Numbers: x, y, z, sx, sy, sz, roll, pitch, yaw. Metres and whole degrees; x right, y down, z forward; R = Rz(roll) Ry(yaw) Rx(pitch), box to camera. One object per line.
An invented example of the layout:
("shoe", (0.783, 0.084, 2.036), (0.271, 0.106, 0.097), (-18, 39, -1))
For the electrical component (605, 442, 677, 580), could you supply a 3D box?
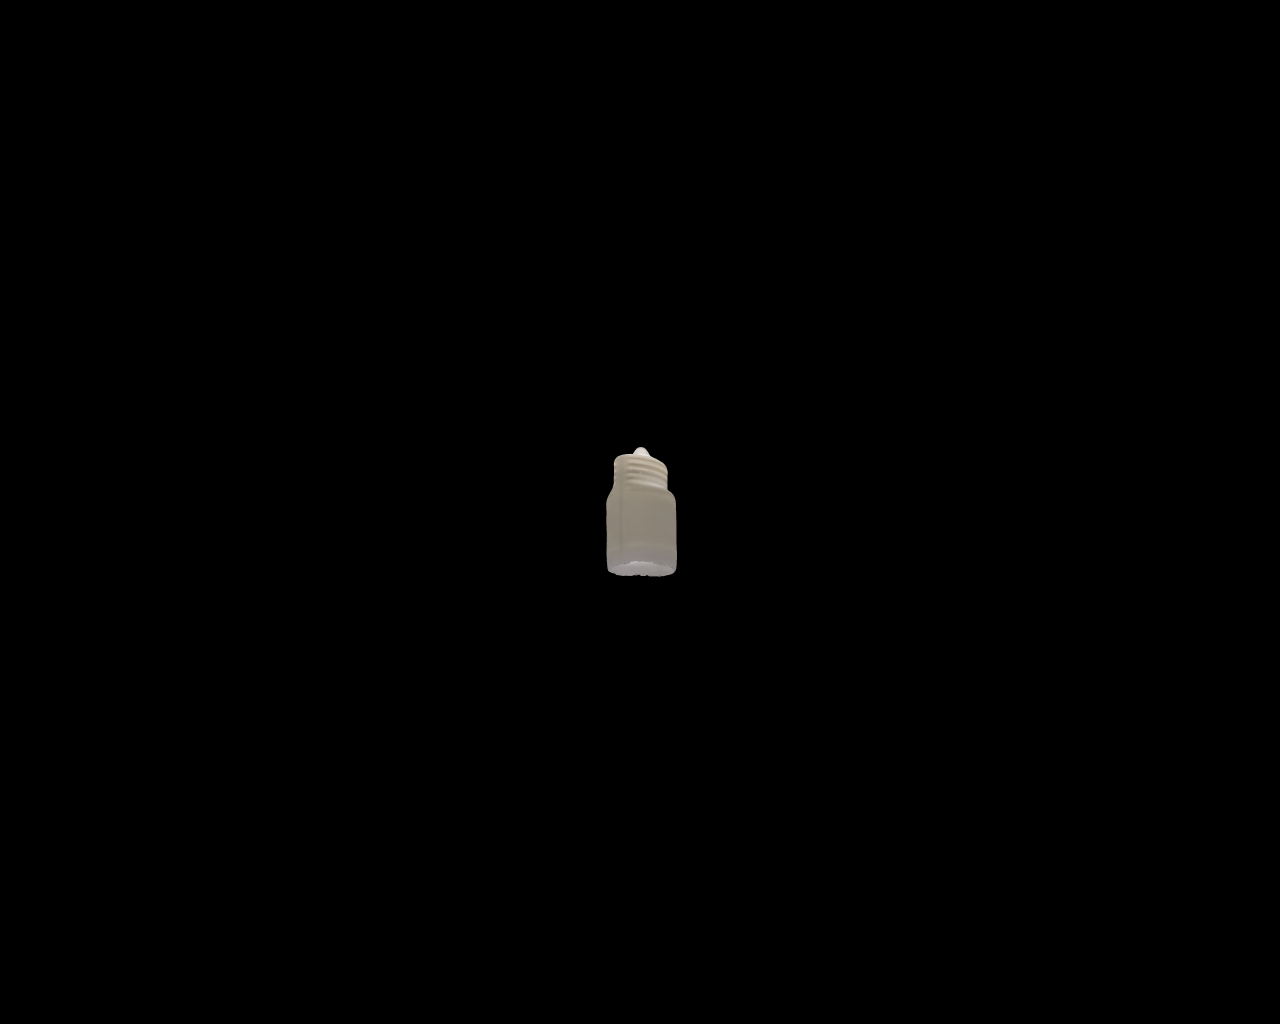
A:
("electrical component", (0.001, -0.003, 0.650), (0.043, 0.081, 0.043), (0, -15, 0))
